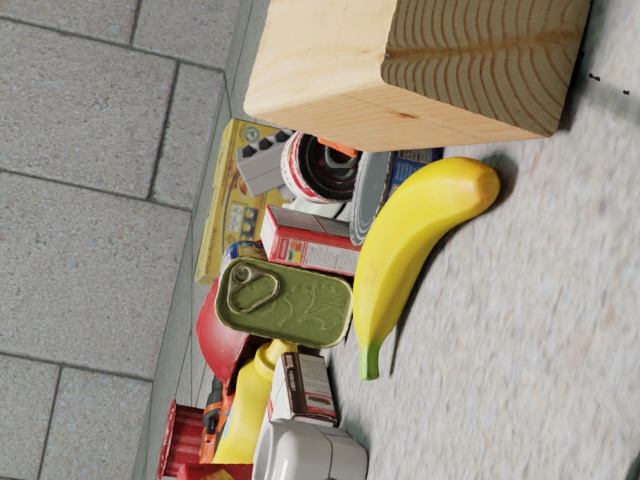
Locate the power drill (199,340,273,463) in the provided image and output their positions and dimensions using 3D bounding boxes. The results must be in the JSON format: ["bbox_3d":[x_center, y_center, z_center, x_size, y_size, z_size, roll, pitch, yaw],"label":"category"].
[{"bbox_3d":[-0.083,0.162,1.097,0.188,0.057,0.184,111,165,-49],"label":"power drill"}]

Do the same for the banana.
[{"bbox_3d":[0.055,0.004,0.608,0.198,0.037,0.070,112,144,-51],"label":"banana"}]

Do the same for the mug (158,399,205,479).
[{"bbox_3d":[-0.139,0.232,1.237,0.117,0.081,0.093,-113,36,-72],"label":"mug"}]

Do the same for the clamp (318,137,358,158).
[{"bbox_3d":[0.042,-0.139,0.740,0.165,0.036,0.210,118,174,-65],"label":"clamp"}]

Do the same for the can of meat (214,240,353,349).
[{"bbox_3d":[-0.030,0.039,0.828,0.084,0.102,0.057,-116,39,-77],"label":"can of meat"}]

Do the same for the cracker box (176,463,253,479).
[{"bbox_3d":[-0.069,0.288,0.739,0.214,0.072,0.164,-111,32,-51],"label":"cracker box"}]

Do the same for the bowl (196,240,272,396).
[{"bbox_3d":[-0.065,0.057,0.957,0.162,0.055,0.162,-60,-8,-14],"label":"bowl"}]

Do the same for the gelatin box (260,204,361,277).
[{"bbox_3d":[-0.005,0.001,0.812,0.089,0.073,0.030,-125,47,-76],"label":"gelatin box"}]

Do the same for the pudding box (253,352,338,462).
[{"bbox_3d":[-0.021,0.156,0.822,0.090,0.039,0.113,-106,27,-63],"label":"pudding box"}]

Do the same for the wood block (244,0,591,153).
[{"bbox_3d":[0.039,-0.101,0.549,0.206,0.090,0.090,-172,96,-70],"label":"wood block"}]

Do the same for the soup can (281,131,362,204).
[{"bbox_3d":[0.008,-0.062,0.828,0.102,0.068,0.068,-174,96,-81],"label":"soup can"}]

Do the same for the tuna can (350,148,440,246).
[{"bbox_3d":[0.047,-0.035,0.684,0.086,0.033,0.086,-168,90,-79],"label":"tuna can"}]

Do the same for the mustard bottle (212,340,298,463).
[{"bbox_3d":[-0.054,0.158,0.926,0.096,0.058,0.192,-57,-12,-57],"label":"mustard bottle"}]
